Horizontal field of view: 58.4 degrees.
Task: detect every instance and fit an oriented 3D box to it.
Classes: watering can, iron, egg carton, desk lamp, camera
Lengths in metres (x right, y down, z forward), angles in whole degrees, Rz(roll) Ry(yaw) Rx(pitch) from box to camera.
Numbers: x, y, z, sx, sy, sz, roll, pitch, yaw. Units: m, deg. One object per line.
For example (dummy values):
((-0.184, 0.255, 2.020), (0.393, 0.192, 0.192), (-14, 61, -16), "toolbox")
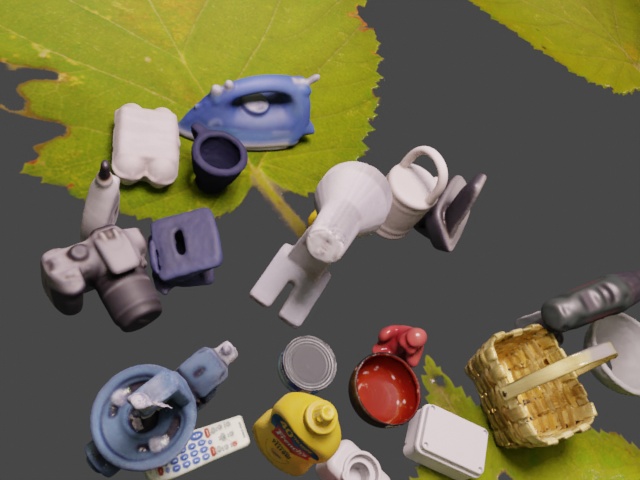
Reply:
((0.157, -0.085, 1.021), (0.101, 0.194, 0.173), (42, 53, 5), "watering can")
((-0.123, -0.244, 1.024), (0.259, 0.141, 0.118), (-10, 65, -29), "iron")
((-0.285, -0.156, 0.941), (0.107, 0.069, 0.150), (3, 59, -23), "egg carton")
((0.008, 0.003, 0.887), (0.118, 0.213, 0.203), (34, 53, -2), "desk lamp")
((-0.289, 0.059, 0.788), (0.143, 0.100, 0.136), (-24, 73, -34), "camera")

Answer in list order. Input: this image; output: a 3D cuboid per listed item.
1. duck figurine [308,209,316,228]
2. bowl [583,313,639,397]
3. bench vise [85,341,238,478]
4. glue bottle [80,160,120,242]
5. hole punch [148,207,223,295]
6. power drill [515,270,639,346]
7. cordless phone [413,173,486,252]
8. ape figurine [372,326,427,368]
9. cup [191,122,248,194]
((0.034, -0.047, 1.009), (0.105, 0.086, 0.077), (-20, 70, -32), "duck figurine")
((0.562, 0.224, 1.090), (0.168, 0.074, 0.167), (12, 57, -18), "bowl")
((-0.187, 0.176, 0.688), (0.121, 0.219, 0.208), (33, 53, -2), "bench vise")
((-0.306, -0.058, 0.807), (0.037, 0.173, 0.078), (20, 54, -12), "glue bottle")
((-0.204, 0.014, 0.860), (0.101, 0.091, 0.108), (-5, 63, -27), "hole punch")
((0.458, 0.127, 1.018), (0.230, 0.208, 0.075), (-12, 66, -30), "power drill")
((0.269, -0.076, 1.072), (0.094, 0.185, 0.148), (33, 53, -2), "cordless phone")
((0.138, 0.167, 0.922), (0.076, 0.092, 0.077), (-14, 67, -30), "ape figurine")
((-0.184, -0.130, 0.956), (0.092, 0.095, 0.117), (-33, 77, -36), "cup")
